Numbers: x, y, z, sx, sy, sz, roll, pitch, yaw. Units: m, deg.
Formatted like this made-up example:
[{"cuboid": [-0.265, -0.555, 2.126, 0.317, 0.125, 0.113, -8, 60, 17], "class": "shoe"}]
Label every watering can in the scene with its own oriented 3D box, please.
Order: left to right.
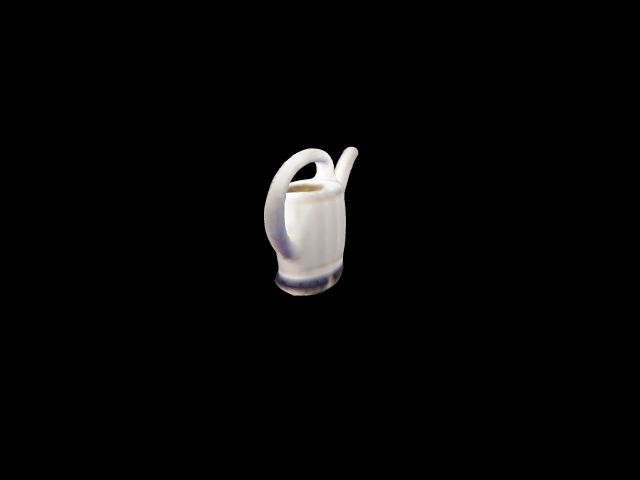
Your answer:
[{"cuboid": [0.003, -0.043, 0.850, 0.104, 0.221, 0.352, 6, 17, 22], "class": "watering can"}]
